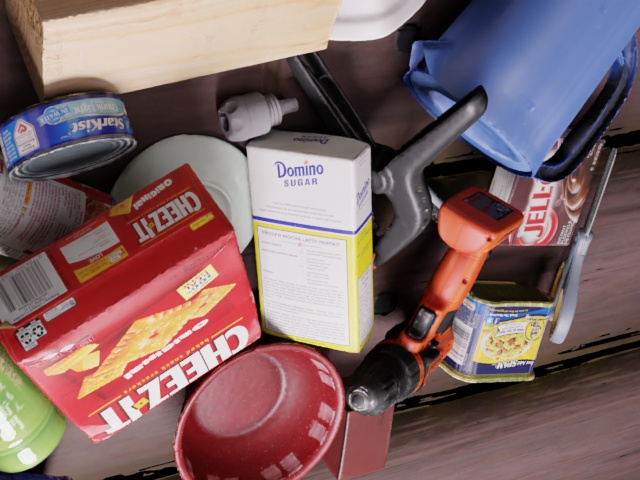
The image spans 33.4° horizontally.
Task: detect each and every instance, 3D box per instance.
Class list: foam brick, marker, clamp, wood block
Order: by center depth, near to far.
[{"bbox_3d":[-0.097,-0.167,0.710,0.205,0.091,0.090,-16,155,-22],"label":"wood block"},{"bbox_3d":[0.040,-0.065,0.859,0.036,0.165,0.210,-50,158,-39],"label":"clamp"},{"bbox_3d":[0.121,-0.015,0.973,0.020,0.020,0.121,-49,127,1],"label":"marker"},{"bbox_3d":[0.032,0.175,1.001,0.052,0.051,0.078,-6,117,-28],"label":"foam brick"}]

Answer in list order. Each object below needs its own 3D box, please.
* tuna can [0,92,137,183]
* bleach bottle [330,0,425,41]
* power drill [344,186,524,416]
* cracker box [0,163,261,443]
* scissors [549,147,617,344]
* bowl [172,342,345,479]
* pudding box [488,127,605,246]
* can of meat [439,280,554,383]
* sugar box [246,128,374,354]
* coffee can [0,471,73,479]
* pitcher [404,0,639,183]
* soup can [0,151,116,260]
[{"bbox_3d":[-0.166,-0.067,0.702,0.086,0.086,0.034,-16,85,-22],"label":"tuna can"},{"bbox_3d":[0.019,-0.274,0.741,0.102,0.068,0.251,-48,136,-45],"label":"bleach bottle"},{"bbox_3d":[0.095,0.052,0.910,0.184,0.057,0.188,-30,149,-62],"label":"power drill"},{"bbox_3d":[-0.133,0.056,0.772,0.164,0.072,0.214,-32,158,-11],"label":"cracker box"},{"bbox_3d":[0.244,0.017,1.000,0.016,0.096,0.202,13,136,2],"label":"scissors"},{"bbox_3d":[-0.060,0.148,0.932,0.161,0.055,0.162,-13,120,-24],"label":"bowl"},{"bbox_3d":[0.204,-0.050,0.989,0.089,0.039,0.113,0,115,-30],"label":"pudding box"},{"bbox_3d":[0.170,0.087,1.031,0.101,0.058,0.084,2,111,-31],"label":"can of meat"},{"bbox_3d":[-0.005,0.001,0.864,0.048,0.093,0.176,-47,142,-55],"label":"sugar box"},{"bbox_3d":[-0.268,0.225,0.815,0.140,0.103,0.103,13,108,-26],"label":"coffee can"},{"bbox_3d":[0.197,-0.174,0.869,0.243,0.145,0.149,-51,162,-1],"label":"pitcher"},{"bbox_3d":[-0.205,-0.019,0.756,0.102,0.069,0.068,23,102,-35],"label":"soup can"}]
